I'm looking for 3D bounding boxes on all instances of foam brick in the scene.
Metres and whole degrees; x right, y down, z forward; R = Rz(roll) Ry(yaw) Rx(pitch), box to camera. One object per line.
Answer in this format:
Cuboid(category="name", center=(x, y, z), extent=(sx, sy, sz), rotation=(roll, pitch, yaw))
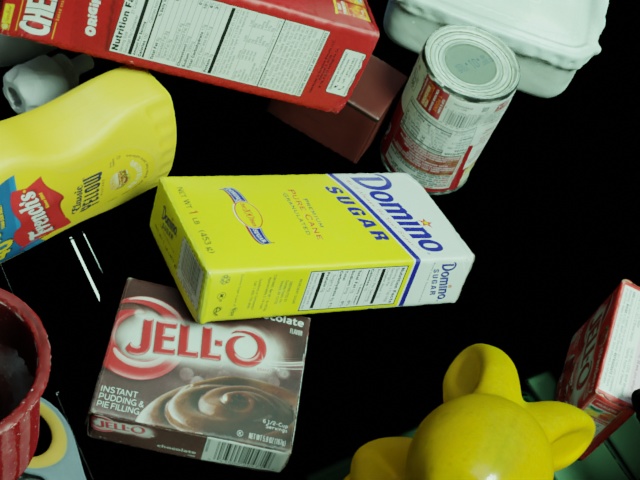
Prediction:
Cuboid(category="foam brick", center=(0.012, -0.102, 0.743), extent=(0.078, 0.051, 0.053), rotation=(31, 53, 6))

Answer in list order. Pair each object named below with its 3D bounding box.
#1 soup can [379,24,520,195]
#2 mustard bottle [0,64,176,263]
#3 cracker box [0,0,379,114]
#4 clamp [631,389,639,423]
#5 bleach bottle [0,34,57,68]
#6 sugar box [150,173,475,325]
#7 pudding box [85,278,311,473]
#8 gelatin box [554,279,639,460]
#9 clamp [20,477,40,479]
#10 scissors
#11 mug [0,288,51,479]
Cuboid(category="soup can", center=(0.086, -0.087, 0.722), extent=(0.068, 0.102, 0.068), rotation=(7, 55, -11))
Cuboid(category="mustard bottle", center=(-0.174, -0.030, 0.613), extent=(0.191, 0.096, 0.058), rotation=(-31, 70, -31))
Cuboid(category="cracker box", center=(-0.085, -0.168, 0.660), extent=(0.213, 0.072, 0.164), rotation=(10, 39, -21))
Cuboid(category="clamp", center=(0.205, 0.206, 0.578), extent=(0.210, 0.036, 0.164), rotation=(41, 83, -3))
Cuboid(category="bleach bottle", center=(-0.191, -0.169, 0.726), extent=(0.102, 0.068, 0.250), rotation=(35, 57, 11))
Cuboid(category="sugar box", center=(-0.004, 0.000, 0.646), extent=(0.176, 0.048, 0.093), rotation=(-5, 41, -26))
Cuboid(category="pudding box", center=(-0.067, 0.077, 0.605), extent=(0.113, 0.039, 0.090), rotation=(14, 52, -7))
Cuboid(category="gelatin box", center=(0.172, 0.079, 0.651), extent=(0.030, 0.073, 0.089), rotation=(25, 54, 1))
Cuboid(category="clamp", center=(-0.174, 0.179, 0.480), extent=(0.171, 0.120, 0.039), rotation=(-41, 102, -6))
Cuboid(category="scissors", center=(-0.111, 0.137, 0.567), extent=(0.201, 0.016, 0.096), rotation=(13, 54, -7))
Cuboid(category="mug", center=(-0.190, 0.084, 0.520), extent=(0.117, 0.082, 0.093), rotation=(-24, 62, -29))
